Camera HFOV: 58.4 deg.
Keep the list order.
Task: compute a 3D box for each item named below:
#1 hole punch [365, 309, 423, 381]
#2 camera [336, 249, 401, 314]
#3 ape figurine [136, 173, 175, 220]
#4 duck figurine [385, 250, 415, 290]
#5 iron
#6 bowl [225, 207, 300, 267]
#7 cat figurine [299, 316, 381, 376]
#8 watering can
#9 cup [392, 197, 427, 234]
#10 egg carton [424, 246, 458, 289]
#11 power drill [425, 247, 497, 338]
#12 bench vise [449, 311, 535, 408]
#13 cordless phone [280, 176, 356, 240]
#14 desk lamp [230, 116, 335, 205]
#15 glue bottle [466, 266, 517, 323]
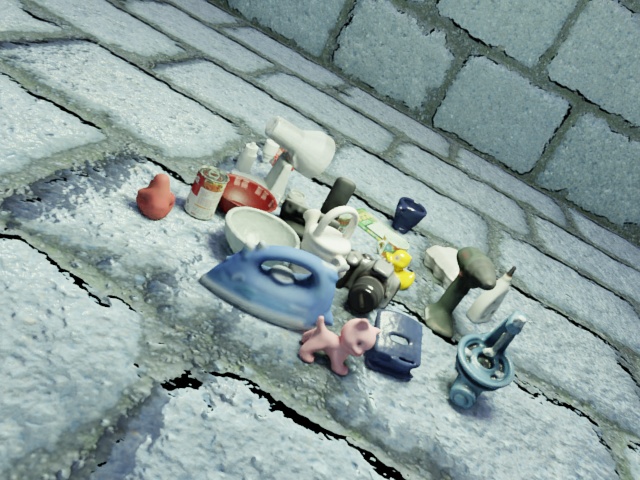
[{"bbox_3d":[0.146,0.201,1.102,0.109,0.091,0.101,21,27,-16],"label":"hole punch"},{"bbox_3d":[0.099,0.090,1.244,0.143,0.100,0.137,33,26,7],"label":"camera"},{"bbox_3d":[-0.326,-0.094,1.155,0.078,0.092,0.076,17,28,-24],"label":"ape figurine"},{"bbox_3d":[0.192,0.066,1.398,0.105,0.086,0.077,23,26,-13],"label":"duck figurine"},{"bbox_3d":[-0.077,0.065,1.064,0.259,0.141,0.118,21,27,-17],"label":"iron"},{"bbox_3d":[-0.130,0.006,1.194,0.168,0.074,0.167,23,26,-12],"label":"bowl"},{"bbox_3d":[0.042,0.173,1.017,0.128,0.117,0.067,23,26,-13],"label":"cat figurine"},{"bbox_3d":[0.009,0.004,1.201,0.172,0.194,0.101,41,28,22],"label":"watering can"},{"bbox_3d":[0.247,-0.066,1.684,0.118,0.095,0.091,-5,42,-49],"label":"cup"},{"bbox_3d":[0.355,0.077,1.563,0.108,0.069,0.150,8,33,-37],"label":"egg carton"},{"bbox_3d":[0.323,0.115,1.302,0.075,0.208,0.229,27,26,-5],"label":"power drill"},{"bbox_3d":[0.335,0.205,1.138,0.121,0.219,0.207,27,26,-4],"label":"bench vise"},{"bbox_3d":[-0.005,-0.088,1.364,0.148,0.185,0.094,24,26,-10],"label":"cordless phone"},{"bbox_3d":[-0.091,-0.199,1.445,0.204,0.213,0.117,12,30,-31],"label":"desk lamp"},{"bbox_3d":[0.437,0.133,1.426,0.078,0.173,0.037,4,35,-42],"label":"glue bottle"}]
